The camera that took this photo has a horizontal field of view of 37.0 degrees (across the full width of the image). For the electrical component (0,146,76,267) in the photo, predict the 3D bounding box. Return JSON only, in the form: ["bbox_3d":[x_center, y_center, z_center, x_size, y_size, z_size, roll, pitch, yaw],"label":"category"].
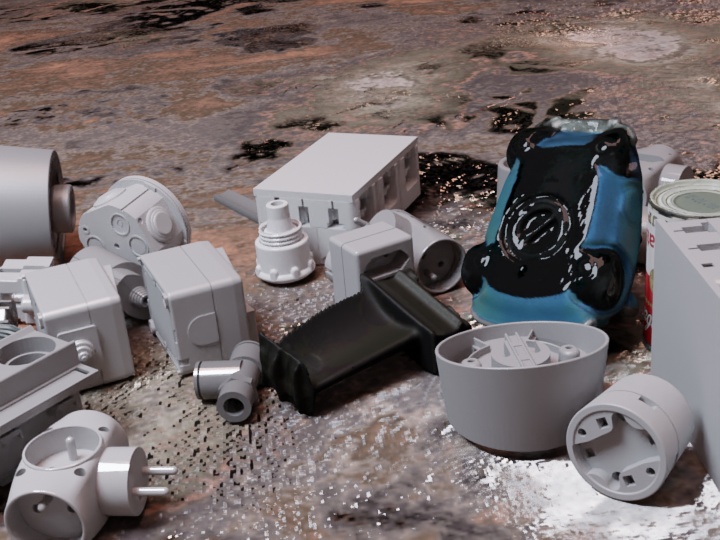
[{"bbox_3d":[-0.270,-0.050,0.896,0.060,0.108,0.108,-2,24,-8],"label":"electrical component"}]

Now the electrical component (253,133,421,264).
[{"bbox_3d":[-0.015,-0.064,0.923,0.089,0.061,0.150,6,26,23],"label":"electrical component"}]

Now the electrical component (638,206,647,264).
[{"bbox_3d":[0.239,-0.021,0.800,0.081,0.043,0.043,14,30,36],"label":"electrical component"}]

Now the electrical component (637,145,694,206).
[{"bbox_3d":[0.256,-0.072,0.909,0.079,0.043,0.077,14,31,36],"label":"electrical component"}]

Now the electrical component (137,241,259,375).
[{"bbox_3d":[-0.115,0.021,0.755,0.061,0.061,0.096,-15,26,-20],"label":"electrical component"}]

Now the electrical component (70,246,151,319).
[{"bbox_3d":[-0.182,0.012,0.810,0.043,0.043,0.081,-24,30,-36],"label":"electrical component"}]

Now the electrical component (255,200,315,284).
[{"bbox_3d":[-0.061,-0.023,0.842,0.048,0.062,0.048,-5,24,2],"label":"electrical component"}]

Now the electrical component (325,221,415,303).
[{"bbox_3d":[0.000,0.000,0.774,0.047,0.065,0.077,-18,27,-26],"label":"electrical component"}]

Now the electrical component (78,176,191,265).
[{"bbox_3d":[-0.181,-0.031,0.864,0.080,0.080,0.051,7,33,25],"label":"electrical component"}]

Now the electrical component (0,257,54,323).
[{"bbox_3d":[-0.265,0.015,0.822,0.055,0.048,0.066,1,24,-6],"label":"electrical component"}]

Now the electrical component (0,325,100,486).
[{"bbox_3d":[-0.222,0.089,0.625,0.079,0.063,0.121,13,30,35],"label":"electrical component"}]

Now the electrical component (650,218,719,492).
[{"bbox_3d":[0.212,0.053,0.567,0.060,0.105,0.186,-5,24,0],"label":"electrical component"}]

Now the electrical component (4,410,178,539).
[{"bbox_3d":[-0.139,0.113,0.579,0.079,0.044,0.077,-1,25,7],"label":"electrical component"}]

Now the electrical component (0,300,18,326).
[{"bbox_3d":[-0.274,0.039,0.776,0.046,0.040,0.040,-2,24,-6],"label":"electrical component"}]

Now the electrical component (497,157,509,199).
[{"bbox_3d":[0.144,-0.071,0.923,0.055,0.047,0.055,-4,24,2],"label":"electrical component"}]

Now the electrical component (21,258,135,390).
[{"bbox_3d":[-0.187,0.038,0.732,0.061,0.061,0.096,-15,26,-20],"label":"electrical component"}]

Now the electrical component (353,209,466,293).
[{"bbox_3d":[0.030,-0.021,0.816,0.079,0.043,0.077,24,7,-33],"label":"electrical component"}]

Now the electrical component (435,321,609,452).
[{"bbox_3d":[0.094,0.060,0.626,0.099,0.064,0.099,-4,24,2],"label":"electrical component"}]

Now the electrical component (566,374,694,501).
[{"bbox_3d":[0.145,0.086,0.570,0.055,0.055,0.047,13,26,34],"label":"electrical component"}]
